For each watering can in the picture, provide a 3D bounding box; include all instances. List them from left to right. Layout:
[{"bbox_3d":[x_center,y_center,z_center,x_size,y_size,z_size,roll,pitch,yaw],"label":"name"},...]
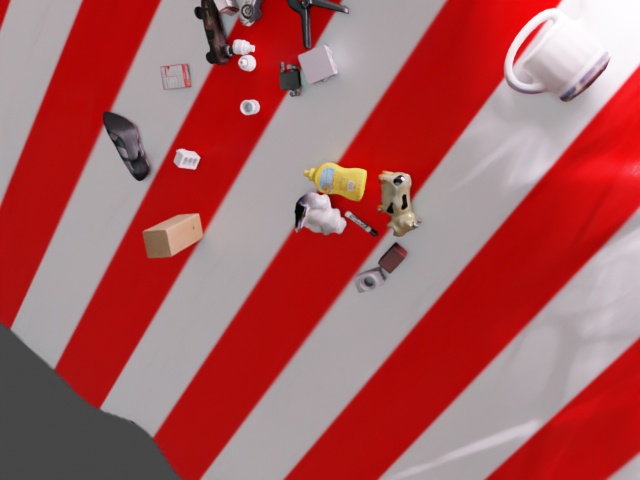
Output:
[{"bbox_3d":[0.632,-0.499,1.292,0.224,0.343,0.105,41,22,2],"label":"watering can"}]

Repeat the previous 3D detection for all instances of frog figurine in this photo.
[{"bbox_3d":[0.005,-0.081,1.602,0.159,0.134,0.125,2,32,-21],"label":"frog figurine"}]
